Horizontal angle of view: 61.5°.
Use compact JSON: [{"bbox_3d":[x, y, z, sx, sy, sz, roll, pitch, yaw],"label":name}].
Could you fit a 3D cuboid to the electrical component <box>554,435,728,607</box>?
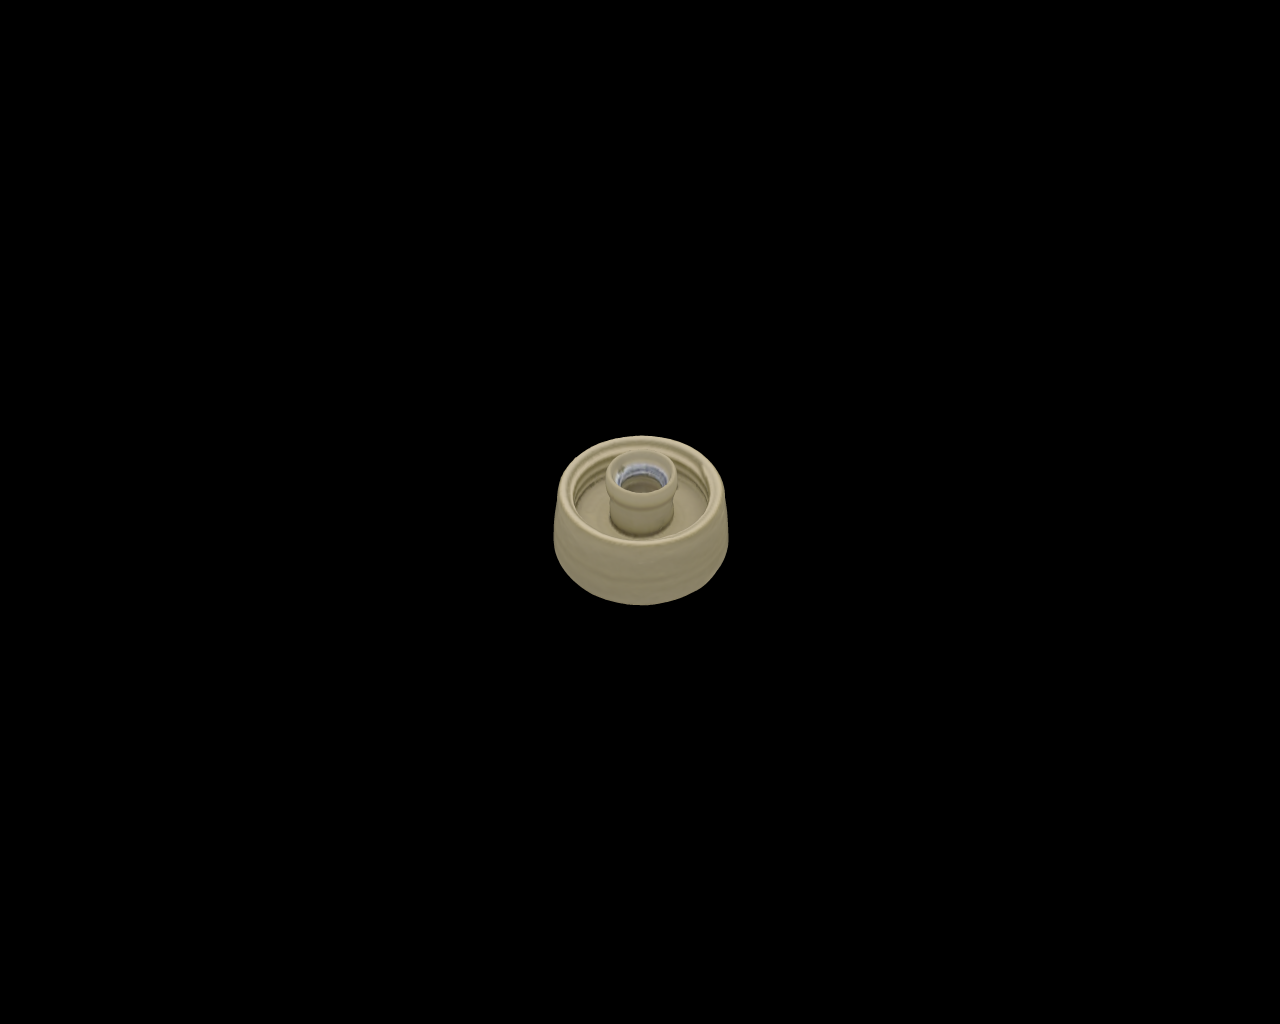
[{"bbox_3d":[0.001,-0.003,0.650,0.108,0.060,0.108,0,43,0],"label":"electrical component"}]
